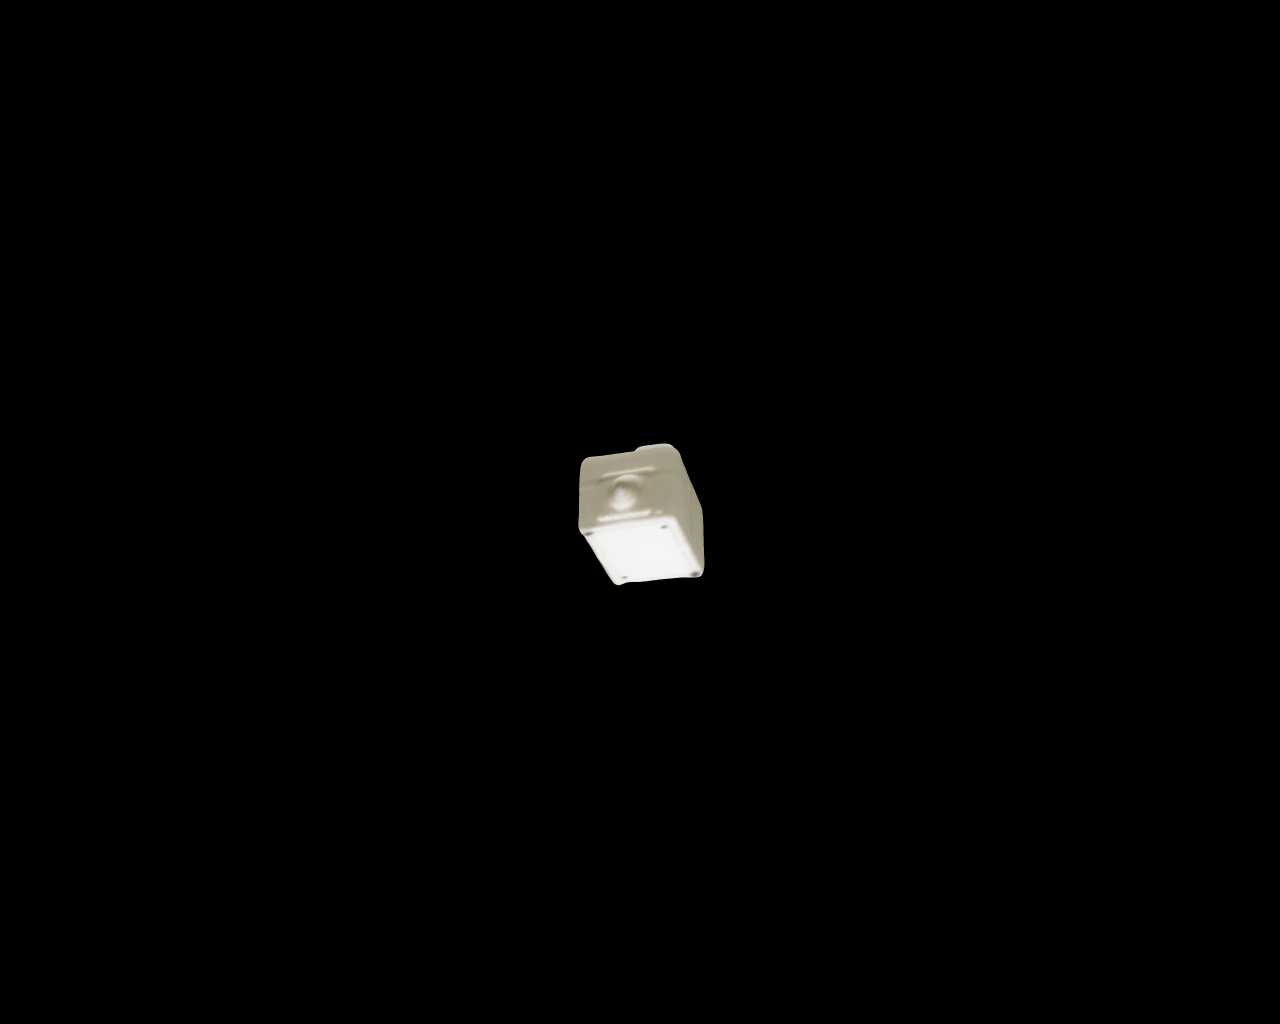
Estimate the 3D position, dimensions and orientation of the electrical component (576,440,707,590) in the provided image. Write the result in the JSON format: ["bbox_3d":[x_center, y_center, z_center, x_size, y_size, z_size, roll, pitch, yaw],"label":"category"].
[{"bbox_3d":[0.001,-0.003,0.650,0.062,0.061,0.096,-8,-31,13],"label":"electrical component"}]
